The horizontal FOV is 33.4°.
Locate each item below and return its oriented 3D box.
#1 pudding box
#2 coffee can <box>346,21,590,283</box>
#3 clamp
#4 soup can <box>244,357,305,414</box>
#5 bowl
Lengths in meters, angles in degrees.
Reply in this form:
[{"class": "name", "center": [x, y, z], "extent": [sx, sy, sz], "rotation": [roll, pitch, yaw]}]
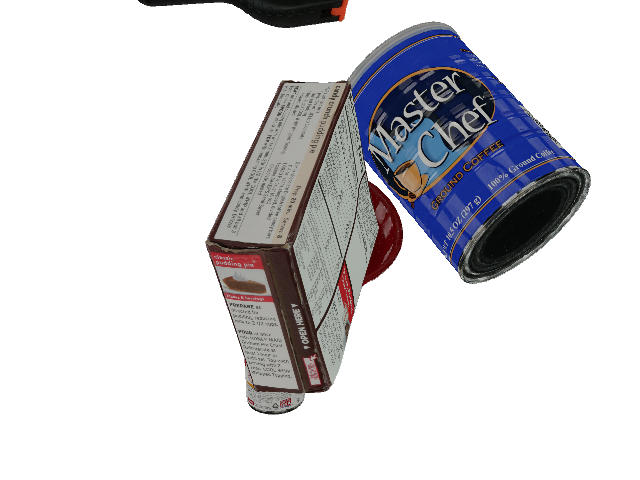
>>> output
[{"class": "pudding box", "center": [-0.008, -0.003, 0.469], "extent": [0.039, 0.090, 0.113], "rotation": [0, 42, 17]}, {"class": "coffee can", "center": [0.090, -0.057, 0.692], "extent": [0.102, 0.140, 0.103], "rotation": [-29, -26, -16]}, {"class": "clamp", "center": [-0.059, -0.226, 0.875], "extent": [0.171, 0.120, 0.039], "rotation": [12, -25, -5]}, {"class": "soup can", "center": [-0.052, 0.136, 1.203], "extent": [0.068, 0.102, 0.068], "rotation": [-2, 24, 1]}, {"class": "bowl", "center": [-0.010, 0.002, 0.958], "extent": [0.162, 0.162, 0.055], "rotation": [5, -45, -5]}]
